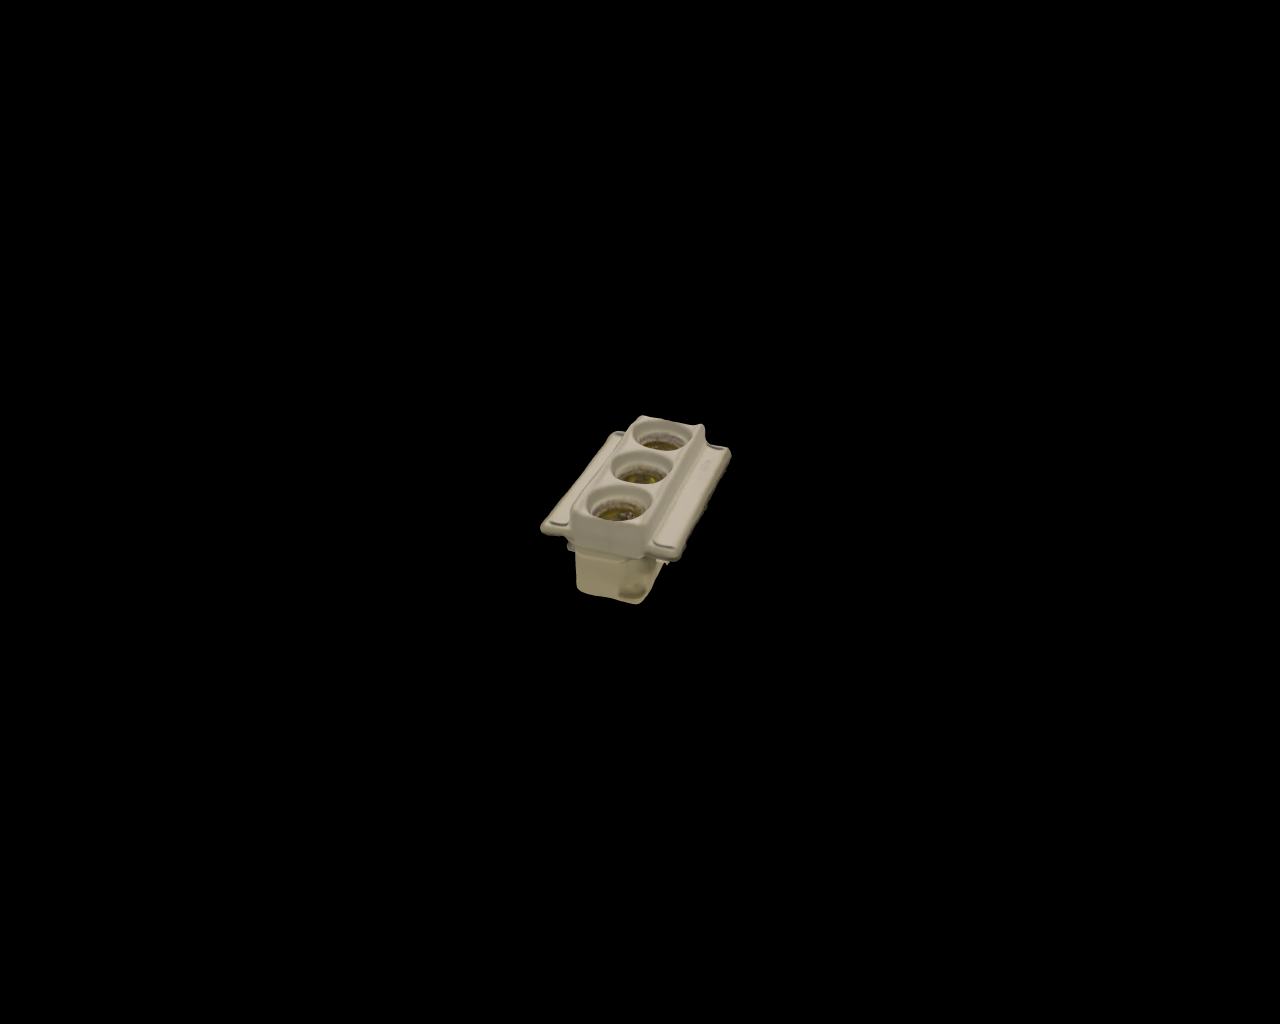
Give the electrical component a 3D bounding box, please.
[{"bbox_3d":[0.001,-0.003,0.650,0.079,0.063,0.121,10,35,15],"label":"electrical component"}]
